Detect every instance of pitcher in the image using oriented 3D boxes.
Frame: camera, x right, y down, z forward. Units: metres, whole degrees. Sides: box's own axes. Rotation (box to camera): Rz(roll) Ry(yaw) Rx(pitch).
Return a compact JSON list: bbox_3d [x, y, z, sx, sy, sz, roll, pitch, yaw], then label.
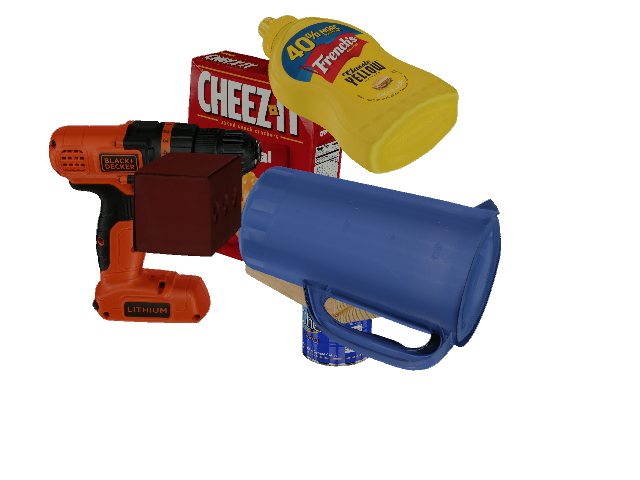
[{"bbox_3d":[0.043,0.016,1.032,0.243,0.145,0.149,16,22,20],"label":"pitcher"}]

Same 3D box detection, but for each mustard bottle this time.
[{"bbox_3d":[0.014,-0.133,0.868,0.096,0.058,0.192,-34,54,-23],"label":"mustard bottle"}]

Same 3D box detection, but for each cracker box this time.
[{"bbox_3d":[-0.064,-0.082,1.153,0.164,0.214,0.072,17,25,27],"label":"cracker box"}]

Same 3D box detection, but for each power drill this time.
[{"bbox_3d":[-0.141,-0.018,0.956,0.184,0.188,0.057,2,27,6],"label":"power drill"}]

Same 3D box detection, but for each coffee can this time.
[{"bbox_3d":[0.024,0.094,1.522,0.103,0.140,0.103,0,21,0],"label":"coffee can"}]

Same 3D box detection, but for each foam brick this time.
[{"bbox_3d":[-0.086,-0.026,0.698,0.051,0.053,0.078,5,17,10],"label":"foam brick"}]

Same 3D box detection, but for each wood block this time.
[{"bbox_3d":[-0.001,0.024,1.300,0.090,0.090,0.206,-7,19,-33],"label":"wood block"}]
